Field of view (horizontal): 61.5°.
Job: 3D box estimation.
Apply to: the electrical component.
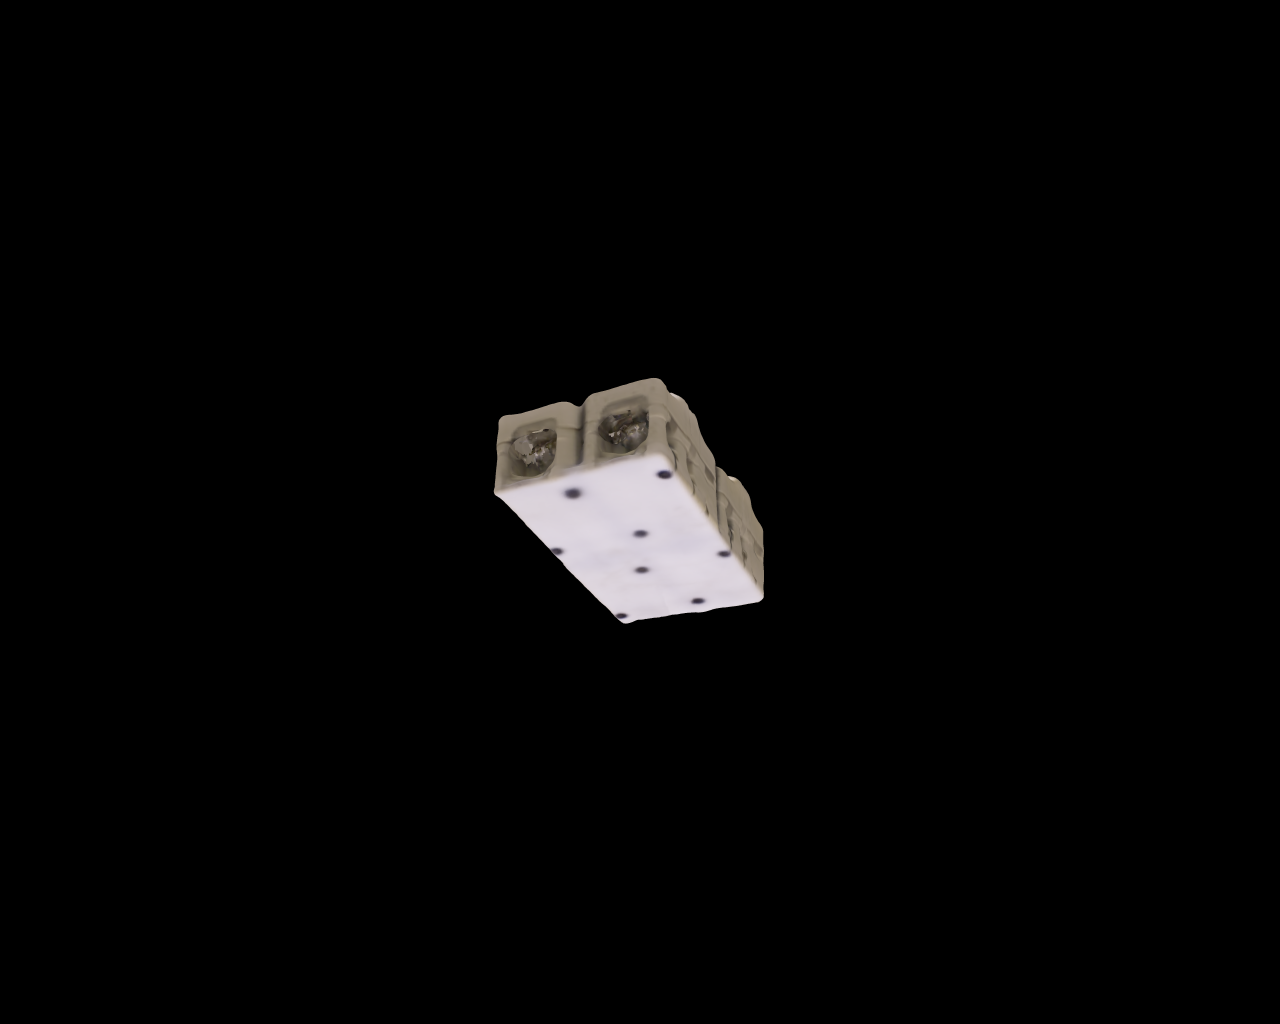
[{"bbox_3d":[0.001,-0.003,0.650,0.105,0.060,0.186,-12,-33,19],"label":"electrical component"}]
